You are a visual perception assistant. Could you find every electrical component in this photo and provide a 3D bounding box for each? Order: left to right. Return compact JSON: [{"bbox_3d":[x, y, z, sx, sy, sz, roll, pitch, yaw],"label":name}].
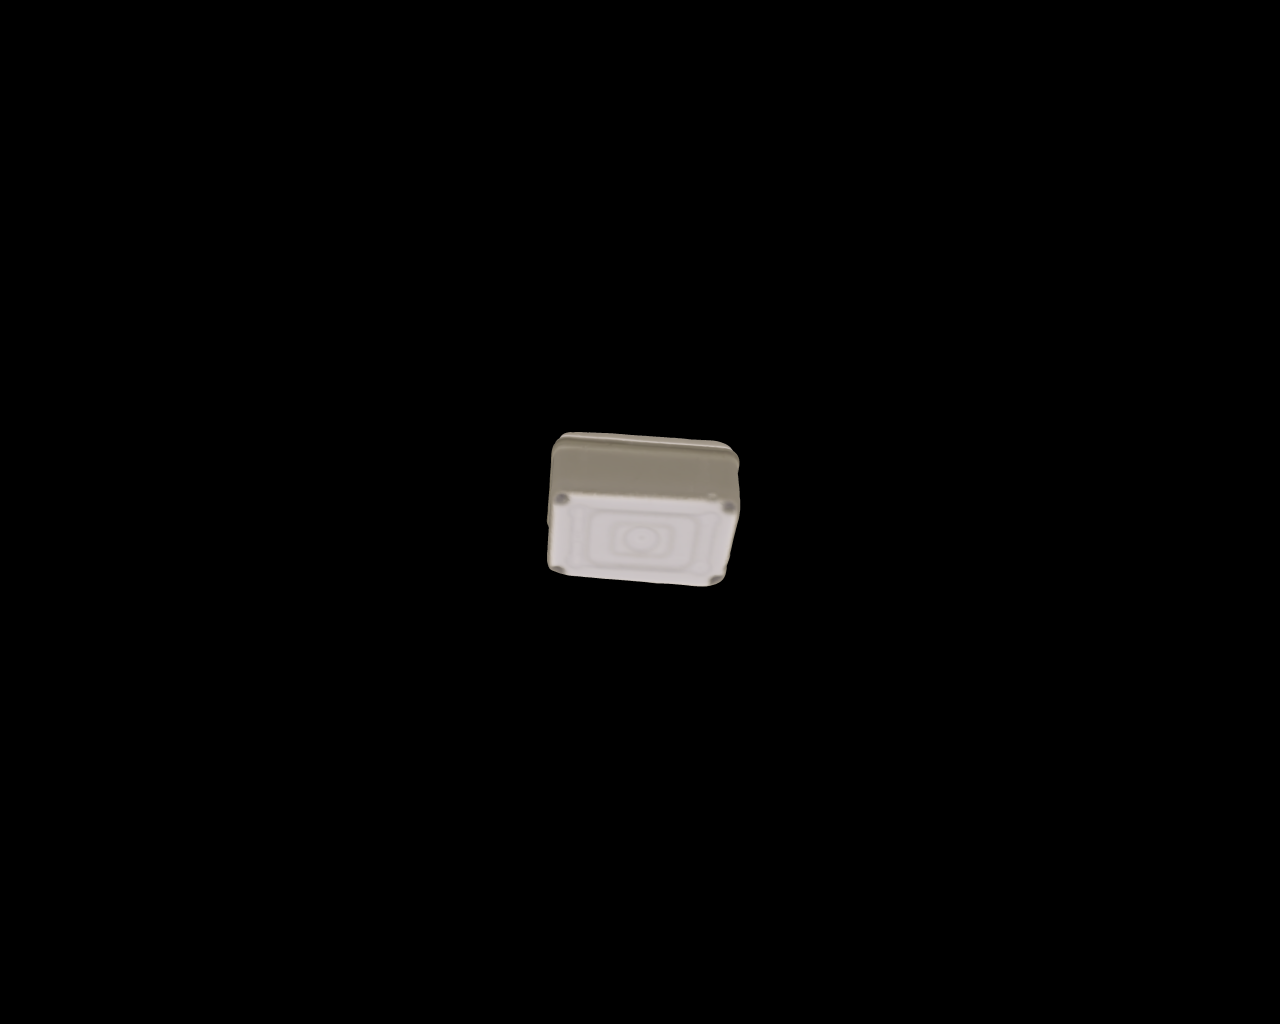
[{"bbox_3d":[0.001,-0.003,0.650,0.113,0.078,0.057,4,44,-4],"label":"electrical component"}]
